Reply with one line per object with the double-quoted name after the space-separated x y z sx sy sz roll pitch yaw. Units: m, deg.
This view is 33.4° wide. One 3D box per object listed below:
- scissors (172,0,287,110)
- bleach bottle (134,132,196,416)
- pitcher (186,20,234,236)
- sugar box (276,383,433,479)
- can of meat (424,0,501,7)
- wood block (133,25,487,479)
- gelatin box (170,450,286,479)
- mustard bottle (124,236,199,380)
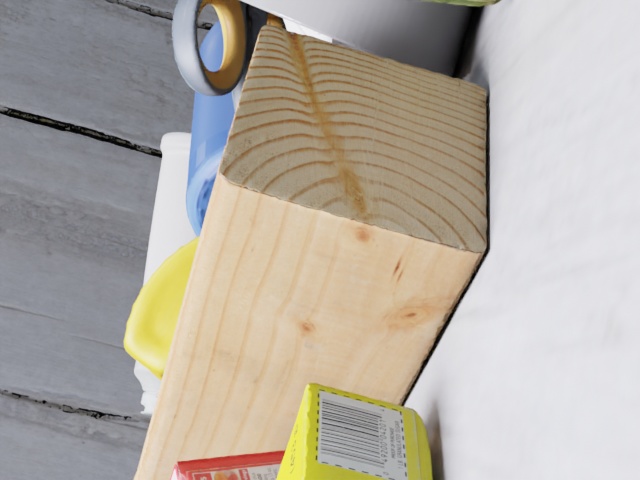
-0.042 -0.144 0.509 0.096 0.016 0.202 1 -99 -60 "scissors"
-0.127 0.035 0.977 0.102 0.068 0.251 50 -132 -69 "bleach bottle"
-0.042 -0.075 0.846 0.145 0.149 0.243 -28 29 18 "pitcher"
-0.010 0.143 0.347 0.093 0.048 0.176 -85 13 -59 "sugar box"
0.034 -0.134 0.368 0.084 0.102 0.057 116 148 -49 "can of meat"
-0.011 0.032 0.433 0.090 0.090 0.206 -80 7 -45 "wood block"
-0.026 0.118 0.414 0.089 0.073 0.030 111 149 -41 "gelatin box"
-0.082 0.058 0.742 0.096 0.058 0.191 -54 -7 -12 "mustard bottle"
